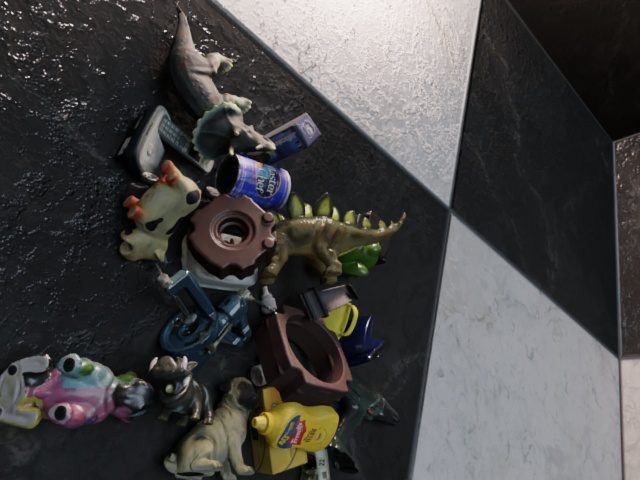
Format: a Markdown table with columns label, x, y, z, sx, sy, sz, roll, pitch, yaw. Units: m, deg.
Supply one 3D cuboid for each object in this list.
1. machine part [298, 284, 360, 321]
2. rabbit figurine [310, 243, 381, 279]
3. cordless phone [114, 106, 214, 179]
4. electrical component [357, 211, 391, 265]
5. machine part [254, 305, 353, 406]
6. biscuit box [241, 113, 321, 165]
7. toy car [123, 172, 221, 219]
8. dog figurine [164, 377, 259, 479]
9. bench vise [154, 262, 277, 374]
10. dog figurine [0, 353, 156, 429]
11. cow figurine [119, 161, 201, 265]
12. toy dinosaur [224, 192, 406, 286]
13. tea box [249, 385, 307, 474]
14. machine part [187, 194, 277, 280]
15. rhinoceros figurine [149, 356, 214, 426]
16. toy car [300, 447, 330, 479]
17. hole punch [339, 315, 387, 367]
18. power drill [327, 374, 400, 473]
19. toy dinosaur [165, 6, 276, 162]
| label | x | y | z | sx | sy | sz | roll | pitch | yaw |
| --- | --- | --- | --- | --- | --- | --- | --- | --- | --- |
| machine part | 0.021 | 0.134 | 1.221 | 0.139 | 0.039 | 0.084 | -12 | 62 | -31 |
| rabbit figurine | 0.062 | 0.058 | 1.336 | 0.170 | 0.159 | 0.121 | -21 | 101 | -33 |
| cordless phone | -0.309 | -0.169 | 1.103 | 0.184 | 0.089 | 0.146 | 37 | 54 | -35 |
| electrical component | 0.133 | -0.009 | 1.474 | 0.134 | 0.058 | 0.115 | 36 | 53 | -30 |
| machine part | -0.037 | 0.252 | 1.154 | 0.201 | 0.087 | 0.202 | 26 | 33 | -42 |
| biscuit box | -0.092 | -0.220 | 1.230 | 0.059 | 0.203 | 0.063 | 55 | 49 | -18 |
| toy car | -0.296 | -0.079 | 1.087 | 0.202 | 0.089 | 0.053 | 11 | 26 | -38 |
| dog figurine | -0.207 | 0.354 | 1.035 | 0.172 | 0.121 | 0.190 | 26 | 47 | -39 |
| bench vise | -0.227 | 0.139 | 1.033 | 0.224 | 0.129 | 0.240 | -40 | 129 | -20 |
| dog figurine | -0.388 | 0.256 | 0.890 | 0.219 | 0.192 | 0.108 | 53 | 33 | -66 |
| cow figurine | -0.305 | -0.038 | 1.020 | 0.195 | 0.086 | 0.127 | -46 | 128 | 1 |
| toy dinosaur | -0.002 | -0.004 | 1.191 | 0.471 | 0.105 | 0.198 | 1 | 71 | -25 |
| tea box | -0.092 | 0.393 | 1.135 | 0.098 | 0.068 | 0.169 | -1 | 79 | -44 |
| machine part | -0.174 | -0.009 | 1.066 | 0.179 | 0.056 | 0.179 | 4 | 62 | -8 |
| rhinoceros figurine | -0.240 | 0.265 | 0.948 | 0.190 | 0.073 | 0.112 | 74 | 15 | -56 |
| toy car | -0.013 | 0.492 | 1.172 | 0.056 | 0.073 | 0.201 | 4 | 75 | -41 |
| hole punch | 0.085 | 0.248 | 1.304 | 0.116 | 0.142 | 0.092 | -33 | 102 | -57 |
| power drill | 0.092 | 0.442 | 1.281 | 0.232 | 0.086 | 0.207 | 48 | 54 | -19 |
| toy dinosaur | -0.254 | -0.324 | 1.136 | 0.404 | 0.131 | 0.192 | 56 | 19 | -1 |
